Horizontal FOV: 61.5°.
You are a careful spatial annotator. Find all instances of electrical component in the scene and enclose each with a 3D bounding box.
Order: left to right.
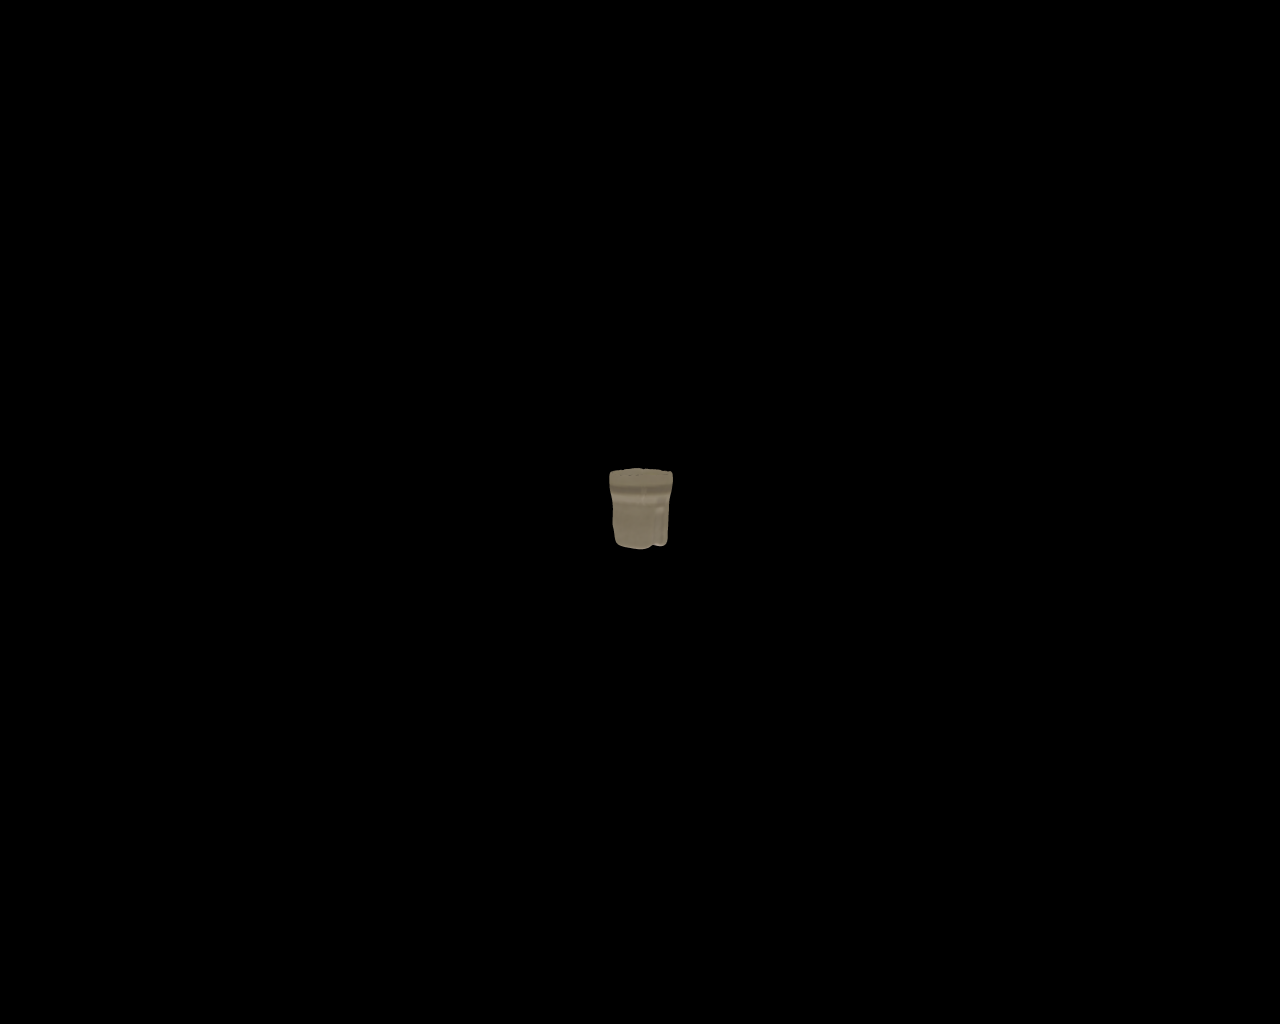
[{"bbox_3d":[0.001,-0.003,0.650,0.040,0.046,0.040,0,7,0],"label":"electrical component"}]
